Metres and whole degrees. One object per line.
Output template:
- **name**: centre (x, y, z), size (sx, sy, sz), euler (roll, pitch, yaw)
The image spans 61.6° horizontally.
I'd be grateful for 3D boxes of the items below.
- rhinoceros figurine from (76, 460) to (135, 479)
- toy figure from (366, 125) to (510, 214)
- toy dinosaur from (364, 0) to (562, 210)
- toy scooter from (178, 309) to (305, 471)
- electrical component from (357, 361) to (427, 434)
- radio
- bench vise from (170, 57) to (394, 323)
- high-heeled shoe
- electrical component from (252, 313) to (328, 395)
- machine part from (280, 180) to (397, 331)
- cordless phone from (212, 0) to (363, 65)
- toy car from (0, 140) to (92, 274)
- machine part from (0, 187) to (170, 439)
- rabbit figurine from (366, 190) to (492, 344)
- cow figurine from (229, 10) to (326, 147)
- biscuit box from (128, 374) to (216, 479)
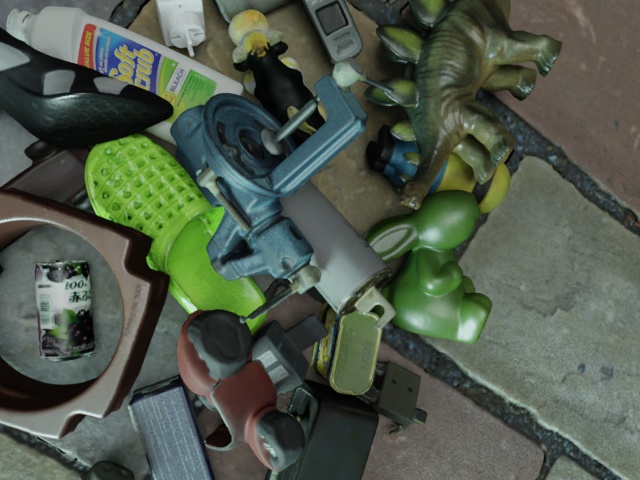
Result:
- **rhinoceros figurine**: centre (-0.256, 0.315, 0.560), size (0.073, 0.112, 0.190), euler (28, 92, -10)
- **toy figure**: centre (0.150, -0.086, 0.675), size (0.180, 0.082, 0.089), euler (10, 84, -15)
- **toy dinosaur**: centre (0.172, -0.228, 0.635), size (0.199, 0.105, 0.471), euler (28, 65, 2)
- **toy scooter**: centre (-0.099, 0.166, 0.573), size (0.075, 0.135, 0.184), euler (-27, 79, -41)
- **electrical component**: centre (0.086, 0.199, 0.679), size (0.102, 0.045, 0.078), euler (23, 56, -15)
- **radio**: centre (-0.016, 0.279, 0.606), size (0.073, 0.131, 0.229), euler (21, 85, -12)
- **bench vise**: centre (-0.037, -0.065, 0.511), size (0.129, 0.240, 0.223), euler (-12, 69, -54)
- **high-heeled shoe**: centre (-0.281, -0.175, 0.534), size (0.249, 0.086, 0.145), euler (-3, 65, -29)
- **electrical component**: centre (-0.047, 0.135, 0.621), size (0.119, 0.048, 0.074), euler (-31, 99, 17)
- **machine part**: centre (-0.001, -0.002, 0.604), size (0.079, 0.079, 0.243), euler (-37, 67, -11)
- **cordless phone**: centre (-0.041, -0.277, 0.631), size (0.146, 0.089, 0.184), euler (-32, 101, -12)
- **toy car**: centre (-0.326, -0.032, 0.574), size (0.202, 0.053, 0.089), euler (-42, 113, -12)
- **machine part**: centre (-0.262, 0.065, 0.513), size (0.201, 0.087, 0.201), euler (19, 88, -3)
- **rabbit figurine**: centre (0.132, 0.018, 0.654), size (0.159, 0.121, 0.170), euler (11, 103, 8)
- **cow figurine**: centre (-0.050, -0.173, 0.600), size (0.068, 0.098, 0.167), euler (-30, 111, 6)
- **biscuit box**: centre (-0.156, 0.261, 0.610), size (0.063, 0.059, 0.202), euler (-17, 93, -14)
